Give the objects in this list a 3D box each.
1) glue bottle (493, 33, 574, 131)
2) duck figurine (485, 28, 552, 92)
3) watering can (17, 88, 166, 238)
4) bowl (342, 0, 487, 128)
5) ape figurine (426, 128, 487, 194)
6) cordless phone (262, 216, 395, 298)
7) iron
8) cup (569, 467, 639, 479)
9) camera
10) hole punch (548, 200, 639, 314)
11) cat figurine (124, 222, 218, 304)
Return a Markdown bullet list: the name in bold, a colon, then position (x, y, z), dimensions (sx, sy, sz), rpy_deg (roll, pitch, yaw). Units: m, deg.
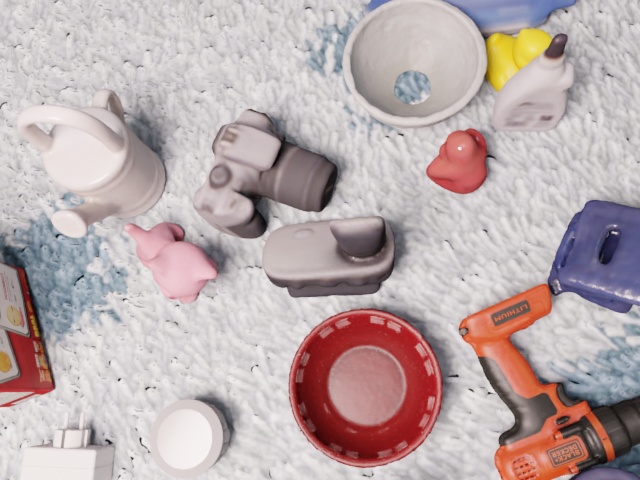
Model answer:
- **glue bottle**: position (0.238, -0.169, 0.619), dimensions (0.078, 0.173, 0.037), rpy_deg (3, 76, 8)
- **duck figurine**: position (0.242, -0.217, 0.676), dimensions (0.104, 0.086, 0.077), rpy_deg (42, 84, 14)
- **watering can**: position (-0.256, -0.091, 0.645), dimensions (0.101, 0.194, 0.173), rpy_deg (-18, 75, 2)
- **bowl**: position (0.112, -0.201, 0.693), dimensions (0.167, 0.075, 0.167), rpy_deg (-2, 76, 6)
- **ape figurine**: position (0.159, -0.095, 0.652), dimensions (0.078, 0.092, 0.076), rpy_deg (-22, 74, 1)
- **cordless phone**: position (0.005, 0.002, 0.596), dimensions (0.147, 0.185, 0.094), rpy_deg (-8, 75, 5)
- **iron**: position (0.177, -0.326, 0.682), dimensions (0.258, 0.141, 0.118), rpy_deg (-7, 75, 5)
- **cup**: position (0.268, 0.274, 0.545), dimensions (0.091, 0.095, 0.118), rpy_deg (-2, 76, 6)
- **camera**: position (-0.059, -0.070, 0.666), dimensions (0.136, 0.101, 0.143), rpy_deg (21, 79, 11)
- **hole punch**: position (0.308, 0.016, 0.607), dimensions (0.101, 0.091, 0.109), rpy_deg (23, 80, 12)
- **cat figurine**: position (-0.169, 0.023, 0.646), dimensions (0.127, 0.118, 0.067), rpy_deg (38, 83, 14)
